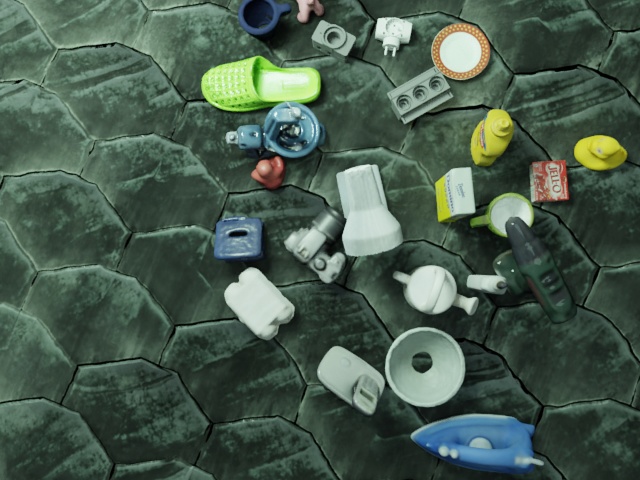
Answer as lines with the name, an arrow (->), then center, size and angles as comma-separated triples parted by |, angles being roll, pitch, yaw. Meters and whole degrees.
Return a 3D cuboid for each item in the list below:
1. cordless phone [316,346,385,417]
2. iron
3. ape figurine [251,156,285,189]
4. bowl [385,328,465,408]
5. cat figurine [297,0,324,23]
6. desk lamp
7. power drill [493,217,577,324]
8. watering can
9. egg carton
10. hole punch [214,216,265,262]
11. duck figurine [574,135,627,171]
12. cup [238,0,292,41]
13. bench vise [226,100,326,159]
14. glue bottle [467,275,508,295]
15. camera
cordless phone -> 0.062, 0.297, 1.179 | 0.147, 0.185, 0.094 | 32, 89, 5
iron -> 0.322, 0.432, 1.179 | 0.258, 0.141, 0.119 | 2, 86, 3
ape figurine -> -0.115, -0.152, 1.263 | 0.078, 0.092, 0.076 | -11, 86, 3
bowl -> 0.222, 0.268, 1.228 | 0.167, 0.075, 0.167 | 0, 86, 3
cat figurine -> -0.046, -0.567, 1.272 | 0.067, 0.118, 0.128 | -30, 85, 1
desk lamp -> 0.092, -0.066, 1.186 | 0.118, 0.213, 0.203 | -13, 86, 2
power drill -> 0.423, 0.061, 1.163 | 0.075, 0.208, 0.229 | -33, 85, 1
watering can -> 0.237, 0.103, 1.178 | 0.172, 0.194, 0.101 | 0, 86, 3
egg carton -> -0.134, 0.141, 1.257 | 0.150, 0.069, 0.107 | 44, 90, 5
hole punch -> -0.178, -0.003, 1.258 | 0.108, 0.091, 0.101 | -4, 86, 3
duck figurine -> 0.613, -0.193, 1.230 | 0.104, 0.086, 0.077 | 14, 87, 4
cup -> -0.117, -0.492, 1.283 | 0.117, 0.095, 0.092 | -15, 86, 2
bench vise -> -0.093, -0.220, 1.202 | 0.207, 0.220, 0.121 | -24, 85, 1
glue bottle -> 0.357, 0.092, 1.183 | 0.078, 0.173, 0.037 | 7, 87, 4
camera -> 0.011, 0.004, 1.242 | 0.143, 0.101, 0.137 | 40, 89, 5
